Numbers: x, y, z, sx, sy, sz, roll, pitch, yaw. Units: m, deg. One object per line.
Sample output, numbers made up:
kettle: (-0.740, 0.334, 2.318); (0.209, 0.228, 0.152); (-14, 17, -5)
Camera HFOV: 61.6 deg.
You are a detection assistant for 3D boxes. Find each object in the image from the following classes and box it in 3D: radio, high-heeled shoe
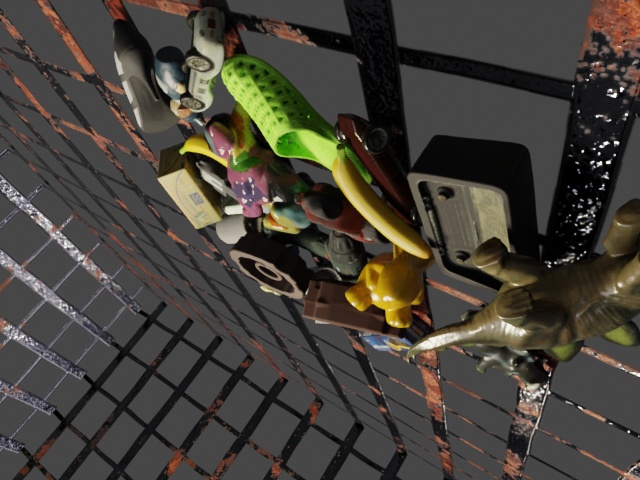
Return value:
radio: (0.201, -0.026, 0.687); (0.131, 0.073, 0.229); (19, 151, 36)
high-heeled shoe: (-0.317, -0.283, 0.966); (0.145, 0.086, 0.249); (62, 166, -2)

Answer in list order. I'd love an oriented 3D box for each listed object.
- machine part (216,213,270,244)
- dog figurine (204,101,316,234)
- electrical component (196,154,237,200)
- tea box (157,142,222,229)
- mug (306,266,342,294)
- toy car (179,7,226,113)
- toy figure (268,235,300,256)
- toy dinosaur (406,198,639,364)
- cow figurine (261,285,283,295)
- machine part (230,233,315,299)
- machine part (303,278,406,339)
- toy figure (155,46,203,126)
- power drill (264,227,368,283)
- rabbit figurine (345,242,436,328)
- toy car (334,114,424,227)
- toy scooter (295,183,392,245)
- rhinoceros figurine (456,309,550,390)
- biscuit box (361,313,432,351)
machine part: (-0.175, -0.033, 1.234); (0.079, 0.079, 0.243); (45, 158, -21)
dog figurine: (-0.101, -0.126, 0.899); (0.192, 0.108, 0.219); (23, 152, 33)
electrical component: (-0.195, -0.128, 1.107); (0.119, 0.048, 0.074); (31, 158, 12)
tea box: (-0.282, -0.117, 1.176); (0.068, 0.098, 0.169); (-18, 136, 8)
mug: (-0.017, 0.096, 1.247); (0.109, 0.081, 0.107); (25, 169, -19)
toy car: (-0.171, -0.254, 0.778); (0.056, 0.073, 0.202); (3, 166, -17)
toy figure: (-0.092, 0.031, 1.235); (0.089, 0.082, 0.180); (42, 165, 16)
toy dinosaur: (0.268, 0.078, 0.629); (0.472, 0.105, 0.198); (-20, 138, 37)
cow figurine: (-0.144, 0.072, 1.372); (0.167, 0.098, 0.068); (28, 163, 19)
machine part: (-0.099, 0.052, 1.110); (0.179, 0.056, 0.179); (25, 159, 10)
machine part: (0.078, 0.139, 1.089); (0.202, 0.087, 0.201); (9, 171, 14)
toy figure: (-0.235, -0.252, 0.906); (0.058, 0.064, 0.154); (4, 149, 5)
power drill: (-0.002, -0.003, 1.023); (0.208, 0.086, 0.231); (19, 162, 27)
rabbit figurine: (0.132, 0.066, 0.868); (0.122, 0.162, 0.173); (36, 180, 5)
toy car: (0.092, -0.098, 0.735); (0.202, 0.053, 0.089); (52, 174, -31)
toy scooter: (0.033, -0.047, 0.849); (0.184, 0.075, 0.135); (15, -178, -34)
rhinoceros figurine: (0.326, 0.194, 0.960); (0.190, 0.073, 0.112); (42, 147, -8)
biscuit box: (0.171, 0.216, 1.239); (0.063, 0.059, 0.203); (40, 158, -9)
